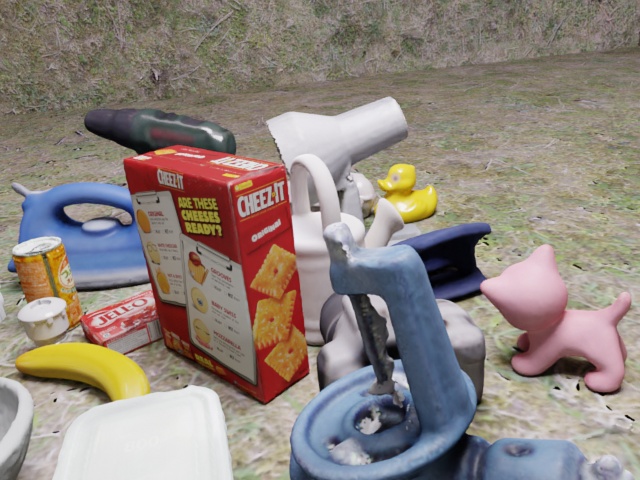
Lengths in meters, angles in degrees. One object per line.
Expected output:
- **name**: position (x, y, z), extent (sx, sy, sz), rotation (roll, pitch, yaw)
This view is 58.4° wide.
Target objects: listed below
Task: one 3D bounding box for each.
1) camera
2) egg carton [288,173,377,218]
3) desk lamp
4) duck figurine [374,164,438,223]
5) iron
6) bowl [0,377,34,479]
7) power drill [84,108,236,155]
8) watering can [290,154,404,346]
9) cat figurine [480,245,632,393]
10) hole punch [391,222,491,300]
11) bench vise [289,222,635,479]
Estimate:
- **camera**: position (0.059, 0.086, 0.521), extent (0.143, 0.101, 0.136), rotation (-10, 24, -11)
- **egg carton**: position (0.012, -0.069, 0.934), extent (0.149, 0.069, 0.107), rotation (9, 27, 29)
- **desk lamp**: position (0.040, -0.074, 0.756), extent (0.203, 0.214, 0.117), rotation (-9, 23, -8)
- **duck figurine**: position (0.136, -0.079, 0.912), extent (0.104, 0.086, 0.077), rotation (-10, 24, -11)
- **iron**: position (-0.292, -0.019, 0.786), extent (0.258, 0.141, 0.118), rotation (-4, 23, 2)
- **bowl**: position (-0.290, 0.176, 0.415), extent (0.167, 0.075, 0.167), rotation (-4, 23, 2)
- **power drill**: position (-0.236, -0.099, 0.878), extent (0.229, 0.209, 0.075), rotation (-1, 24, 10)
- **watering can**: position (0.005, 0.001, 0.611), extent (0.173, 0.194, 0.100), rotation (-24, 30, -38)
- **cat figurine**: position (0.214, 0.064, 0.521), extent (0.127, 0.118, 0.067), rotation (6, 26, 25)
- **hole punch**: position (0.137, 0.015, 0.686), extent (0.109, 0.091, 0.100), rotation (-14, 25, -20)
- **bench vise**: position (0.073, 0.094, 0.347), extent (0.207, 0.220, 0.121), rotation (0, 24, 12)
